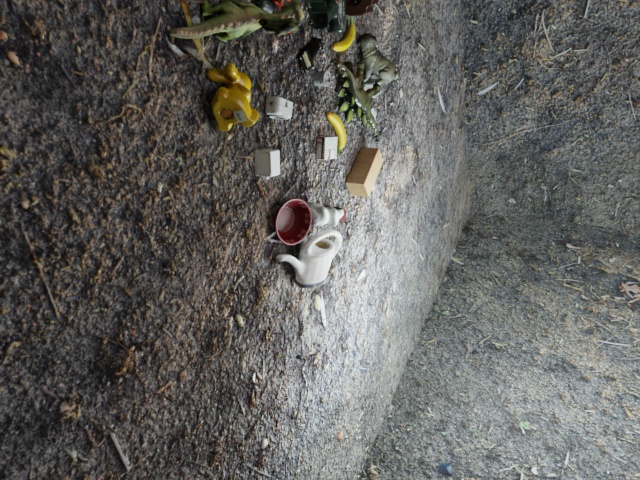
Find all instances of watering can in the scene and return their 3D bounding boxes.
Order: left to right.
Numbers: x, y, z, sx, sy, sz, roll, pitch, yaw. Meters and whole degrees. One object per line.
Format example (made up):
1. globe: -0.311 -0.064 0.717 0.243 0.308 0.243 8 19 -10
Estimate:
1. watering can: -0.046 0.080 1.854 0.351 0.105 0.219 -23 135 -44

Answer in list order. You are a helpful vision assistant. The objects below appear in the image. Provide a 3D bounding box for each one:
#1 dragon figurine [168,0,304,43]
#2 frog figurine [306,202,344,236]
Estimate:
1. dragon figurine: -0.176 -0.568 1.342 0.419 0.243 0.119 -51 144 -47
2. frog figurine: 0.006 -0.094 1.868 0.137 0.160 0.123 140 -73 -85
